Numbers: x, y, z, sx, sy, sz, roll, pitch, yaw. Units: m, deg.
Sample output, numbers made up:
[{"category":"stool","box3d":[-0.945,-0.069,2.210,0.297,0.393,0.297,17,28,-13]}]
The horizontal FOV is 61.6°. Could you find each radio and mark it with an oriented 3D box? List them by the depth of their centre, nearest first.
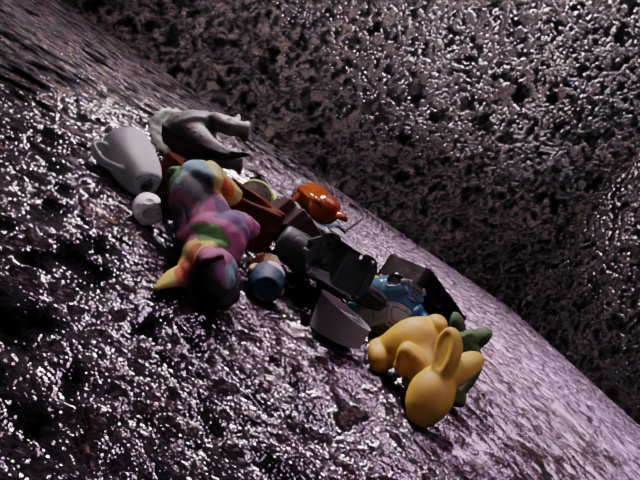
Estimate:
[{"category":"radio","box3d":[0.243,0.137,1.268,0.131,0.073,0.229,20,-22,52]}]

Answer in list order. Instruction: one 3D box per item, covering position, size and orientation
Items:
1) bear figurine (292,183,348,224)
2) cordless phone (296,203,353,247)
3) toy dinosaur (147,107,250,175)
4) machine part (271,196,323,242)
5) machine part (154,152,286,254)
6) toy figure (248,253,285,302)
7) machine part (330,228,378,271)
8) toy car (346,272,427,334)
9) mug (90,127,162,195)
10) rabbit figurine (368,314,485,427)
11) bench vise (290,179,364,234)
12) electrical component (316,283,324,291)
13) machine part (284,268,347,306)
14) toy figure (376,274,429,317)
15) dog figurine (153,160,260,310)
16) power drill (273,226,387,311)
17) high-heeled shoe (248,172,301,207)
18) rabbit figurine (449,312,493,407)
[{"category":"bear figurine","box3d":[-0.011,-0.070,1.363,0.120,0.132,0.196,29,15,-21]},{"category":"cordless phone","box3d":[-0.002,-0.004,1.225,0.184,0.088,0.147,26,13,-15]},{"category":"toy dinosaur","box3d":[-0.242,-0.199,1.038,0.192,0.131,0.405,3,7,-14]},{"category":"machine part","box3d":[-0.048,-0.005,1.053,0.179,0.056,0.179,47,-16,18]},{"category":"machine part","box3d":[-0.178,-0.062,0.935,0.201,0.087,0.201,25,9,-43]},{"category":"toy figure","box3d":[-0.085,0.055,0.864,0.154,0.058,0.064,-111,-176,-74]},{"category":"machine part","box3d":[0.066,0.042,1.337,0.079,0.079,0.243,26,13,-43]},{"category":"toy car","box3d":[0.122,0.130,1.037,0.109,0.162,0.103,37,51,-40]},{"category":"mug","box3d":[-0.310,-0.125,0.873,0.107,0.081,0.109,51,19,29]},{"category":"rabbit figurine","box3d":[0.170,0.205,0.828,0.121,0.162,0.173,45,24,-22]},{"category":"bench vise","box3d":[-0.013,-0.097,1.580,0.223,0.129,0.241,26,22,-37]},{"category":"electrical component","box3d":[0.014,0.082,1.027,0.021,0.063,0.094,36,29,16]},{"category":"machine part","box3d":[-0.015,0.097,0.949,0.139,0.039,0.084,32,6,-11]},{"category":"toy figure","box3d":[0.163,0.147,1.182,0.180,0.082,0.089,32,-11,18]},{"category":"dog figurine","box3d":[-0.161,-0.008,0.711,0.191,0.108,0.219,59,11,-11]},{"category":"power drill","box3d":[0.034,0.051,0.882,0.232,0.086,0.207,32,-2,-3]},{"category":"high-heeled shoe","box3d":[-0.111,-0.069,1.369,0.249,0.086,0.145,57,-17,13]},{"category":"rabbit figurine","box3d":[0.244,0.216,1.013,0.121,0.159,0.170,29,-7,15]}]
